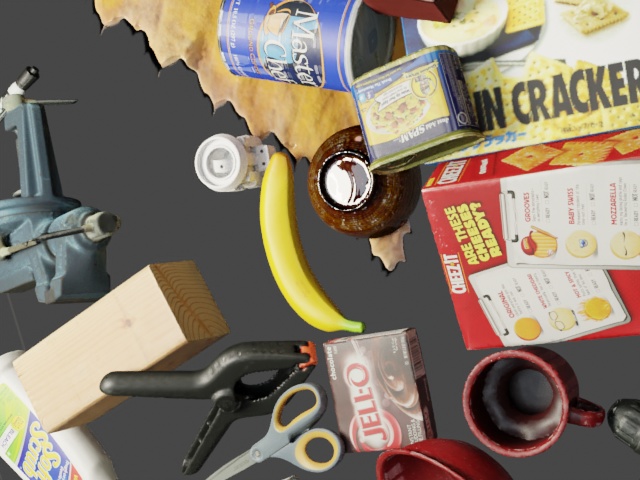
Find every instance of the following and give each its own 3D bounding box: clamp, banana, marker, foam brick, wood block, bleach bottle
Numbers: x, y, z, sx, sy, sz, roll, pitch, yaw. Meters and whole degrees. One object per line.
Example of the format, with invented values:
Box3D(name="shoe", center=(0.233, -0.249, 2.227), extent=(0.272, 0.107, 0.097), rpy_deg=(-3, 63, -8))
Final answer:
Box3D(name="clamp", center=(-0.094, 0.162, 1.083), extent=(0.210, 0.036, 0.164), rpy_deg=(-20, 129, 8))
Box3D(name="banana", center=(-0.021, 0.013, 1.064), extent=(0.070, 0.037, 0.198), rpy_deg=(-27, 85, 19))
Box3D(name="marker", center=(-0.362, -0.155, 1.224), extent=(0.121, 0.020, 0.020), rpy_deg=(-43, 75, 20))
Box3D(name="foam brick", center=(0.080, -0.226, 0.929), extent=(0.078, 0.051, 0.053), rpy_deg=(15, 85, 28))
Box3D(name="wood block", center=(-0.211, 0.114, 1.129), extent=(0.206, 0.090, 0.091), rpy_deg=(-33, 78, 22))
Box3D(name="bleach bottle", center=(-0.282, 0.241, 1.184), extent=(0.251, 0.068, 0.103), rpy_deg=(41, 108, 15))

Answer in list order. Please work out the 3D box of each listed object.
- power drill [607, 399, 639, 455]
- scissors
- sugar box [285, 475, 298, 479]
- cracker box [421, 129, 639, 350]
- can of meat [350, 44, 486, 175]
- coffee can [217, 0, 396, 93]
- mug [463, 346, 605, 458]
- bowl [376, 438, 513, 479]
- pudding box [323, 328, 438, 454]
Box3D(name="power drill", center=(0.358, 0.137, 0.887), extent=(0.184, 0.057, 0.188), rpy_deg=(33, 108, 17))
Box3D(name="scissors", center=(-0.045, 0.225, 1.077), extent=(0.096, 0.016, 0.202), rpy_deg=(48, 121, 20))
Box3D(name="sugar box", center=(-0.108, 0.294, 1.088), extent=(0.176, 0.093, 0.048), rpy_deg=(-22, 84, 24))
Box3D(name="cracker box", center=(0.214, 0.000, 0.912), extent=(0.214, 0.072, 0.164), rpy_deg=(-8, 113, 25))
Box3D(name="can of meat", center=(0.082, -0.112, 0.927), extent=(0.102, 0.057, 0.084), rpy_deg=(-19, 81, 28))
Box3D(name="coffee can", center=(-0.012, -0.197, 1.015), extent=(0.140, 0.102, 0.103), rpy_deg=(12, 97, 24))
Box3D(name="mug", center=(0.194, 0.141, 0.947), extent=(0.117, 0.081, 0.093), rpy_deg=(10, 97, 24))
Box3D(name="bowl", center=(0.130, 0.234, 0.971), extent=(0.162, 0.055, 0.162), rpy_deg=(32, 147, 24))
Box3D(name="pudding box", center=(0.059, 0.146, 1.033), extent=(0.090, 0.039, 0.113), rpy_deg=(-11, 88, 25))
